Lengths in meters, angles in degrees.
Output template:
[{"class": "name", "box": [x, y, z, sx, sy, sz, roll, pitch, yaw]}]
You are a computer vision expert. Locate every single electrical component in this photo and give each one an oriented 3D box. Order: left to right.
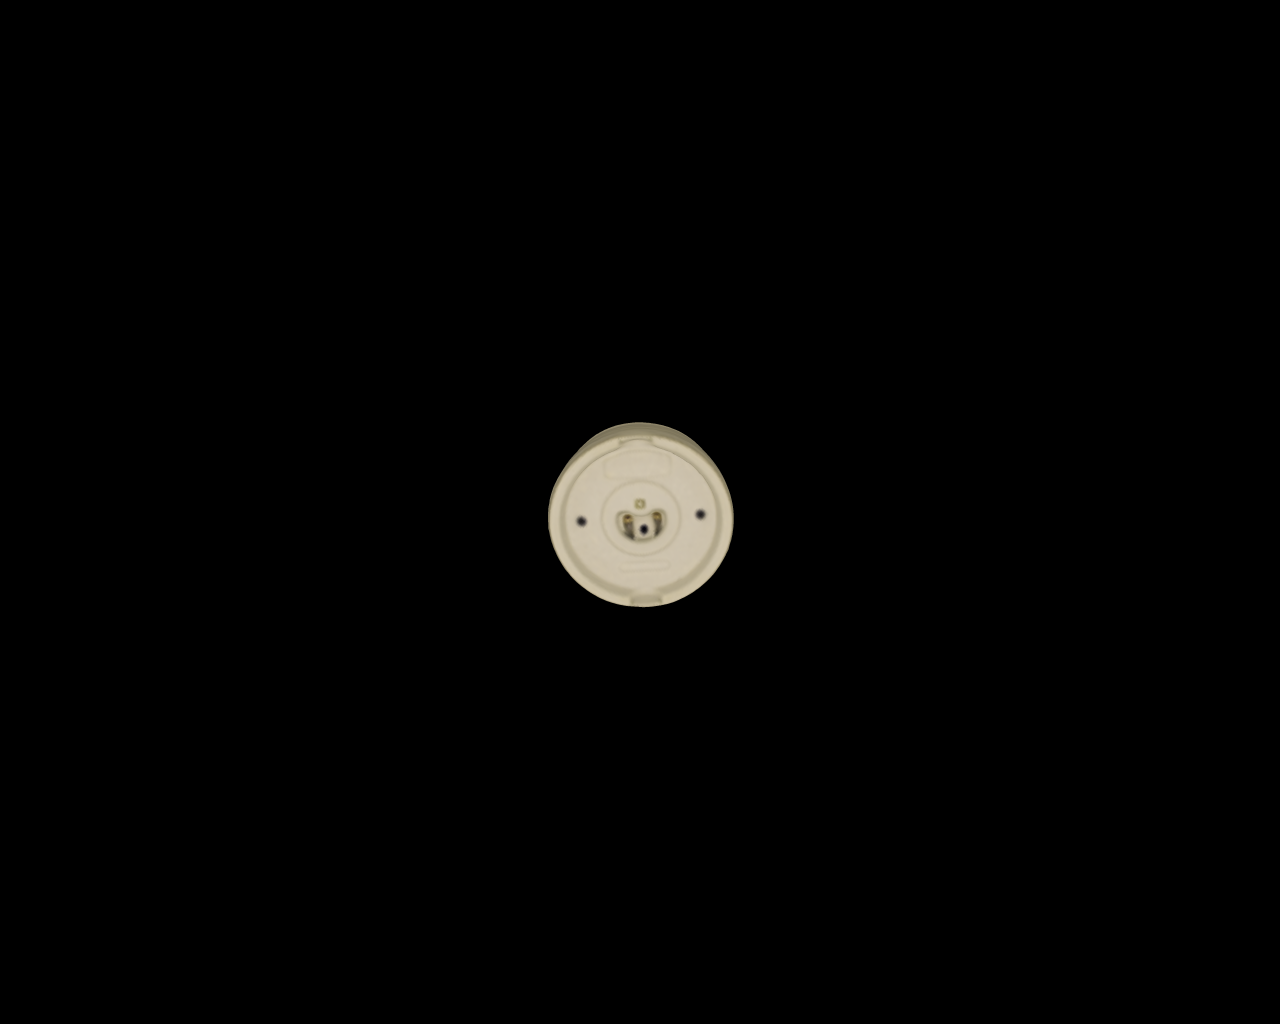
[{"class": "electrical component", "box": [0.001, -0.003, 0.650, 0.108, 0.108, 0.060, 0, 18, 0]}]
